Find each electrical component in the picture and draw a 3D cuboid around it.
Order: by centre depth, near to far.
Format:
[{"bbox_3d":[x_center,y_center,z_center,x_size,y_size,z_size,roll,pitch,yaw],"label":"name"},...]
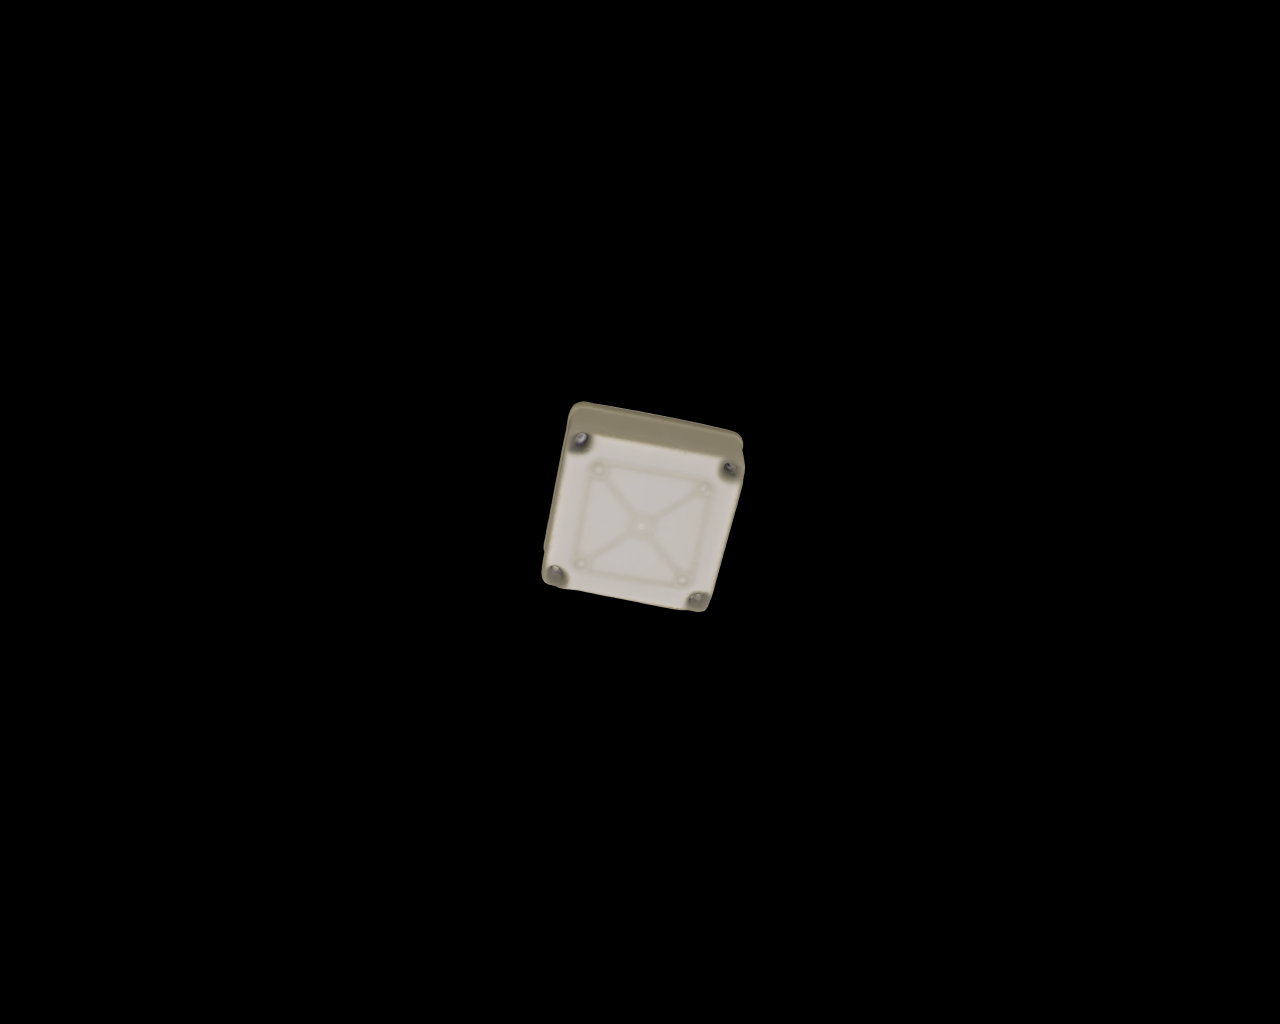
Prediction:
[{"bbox_3d":[0.001,-0.003,0.650,0.109,0.108,0.056,11,24,-5],"label":"electrical component"}]
